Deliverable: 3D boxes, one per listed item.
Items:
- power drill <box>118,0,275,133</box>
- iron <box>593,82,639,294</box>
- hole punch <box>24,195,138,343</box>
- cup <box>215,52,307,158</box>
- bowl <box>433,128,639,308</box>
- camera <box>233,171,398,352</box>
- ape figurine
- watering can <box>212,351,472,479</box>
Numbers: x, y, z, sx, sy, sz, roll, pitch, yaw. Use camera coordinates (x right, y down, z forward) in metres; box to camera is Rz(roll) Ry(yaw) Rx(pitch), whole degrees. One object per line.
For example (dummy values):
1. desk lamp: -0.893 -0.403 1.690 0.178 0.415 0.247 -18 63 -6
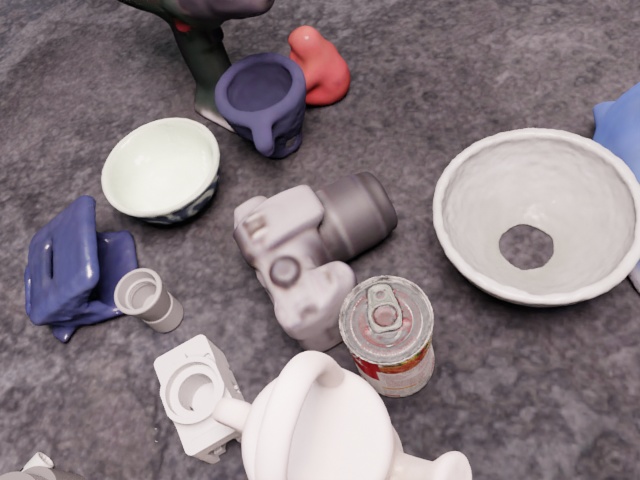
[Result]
1. power drill: -0.111 -0.208 0.583 0.229 0.209 0.076 30 71 25
2. iron: 0.299 -0.036 0.441 0.118 0.142 0.258 -7 60 8
3. hole punch: -0.239 0.027 0.549 0.101 0.091 0.108 -19 59 2
4. cup: -0.050 -0.118 0.587 0.091 0.095 0.117 -11 60 6
5. bowl: 0.181 -0.010 0.490 0.167 0.075 0.167 -5 61 9
6. camera: 0.005 0.002 0.506 0.137 0.101 0.143 -29 60 -5
7. ape figurine: -0.008 -0.194 0.622 0.076 0.092 0.078 28 71 24
8. watering can: 0.008 0.135 0.378 0.172 0.194 0.101 -8 60 8
